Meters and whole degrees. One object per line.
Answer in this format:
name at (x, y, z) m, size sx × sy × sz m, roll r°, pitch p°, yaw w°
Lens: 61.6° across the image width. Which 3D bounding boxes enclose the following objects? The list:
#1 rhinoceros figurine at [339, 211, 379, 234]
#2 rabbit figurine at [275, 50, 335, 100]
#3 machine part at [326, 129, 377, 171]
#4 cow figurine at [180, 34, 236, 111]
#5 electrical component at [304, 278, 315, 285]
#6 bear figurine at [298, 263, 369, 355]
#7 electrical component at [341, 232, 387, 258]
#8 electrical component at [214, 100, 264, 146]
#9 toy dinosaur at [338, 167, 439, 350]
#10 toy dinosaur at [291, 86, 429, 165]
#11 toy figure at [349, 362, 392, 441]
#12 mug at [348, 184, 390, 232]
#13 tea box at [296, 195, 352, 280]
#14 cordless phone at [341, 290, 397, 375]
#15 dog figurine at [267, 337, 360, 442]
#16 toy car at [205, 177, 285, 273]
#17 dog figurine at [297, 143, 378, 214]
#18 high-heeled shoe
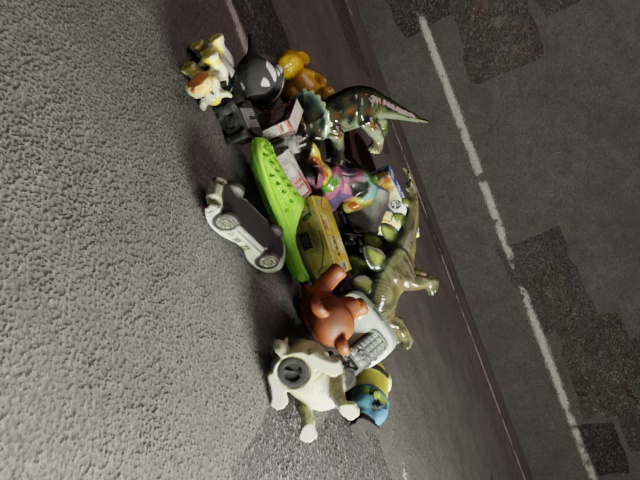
rhinoceros figurine at (0.104, -0.011, 1.412) m, size 0.112 × 0.073 × 0.190 m, roll 8°, pitch 64°, yaw -57°
rabbit figurine at (-0.048, -0.397, 1.309) m, size 0.173 × 0.122 × 0.162 m, roll 47°, pitch 25°, yaw -45°
machine part at (0.100, -0.219, 1.572) m, size 0.201 × 0.087 × 0.201 m, roll 49°, pitch 28°, yaw -47°
cow figurine at (-0.184, -0.272, 0.916) m, size 0.167 × 0.068 × 0.098 m, roll -89°, pitch 157°, yaw -44°
electrical component at (-0.013, 0.111, 1.046) m, size 0.093 × 0.021 × 0.063 m, roll 57°, pitch 24°, yaw -32°
bear figurine at (0.029, 0.115, 0.917) m, size 0.120 × 0.132 × 0.196 m, roll 55°, pitch -14°, yaw -2°
electrical component at (0.110, 0.015, 1.292) m, size 0.115 × 0.134 × 0.058 m, roll -166°, pitch -101°, yaw -73°
electrical component at (-0.141, -0.215, 0.995) m, size 0.074 × 0.048 × 0.119 m, roll 70°, pitch 21°, yaw -2°
toy dinosaur at (0.160, 0.074, 1.200) m, size 0.198 × 0.105 × 0.471 m, roll 25°, pitch 76°, yaw -17°
toy dinosaur at (0.073, -0.295, 1.275) m, size 0.131 × 0.405 × 0.191 m, roll 49°, pitch -22°, yaw 45°
toy figure at (0.095, 0.304, 1.057) m, size 0.089 × 0.082 × 0.180 m, roll 66°, pitch 22°, yaw -16°
mug at (0.120, -0.089, 1.324) m, size 0.080 × 0.107 × 0.110 m, roll 12°, pitch 22°, yaw -44°
tea box at (-0.002, -0.003, 1.117) m, size 0.098 × 0.068 × 0.169 m, roll 0°, pitch 70°, yaw -70°
cordless phone at (0.048, 0.197, 1.045) m, size 0.184 × 0.088 × 0.146 m, roll -30°, pitch 78°, yaw -41°
dog figurine at (-0.013, 0.205, 0.874) m, size 0.190 × 0.121 × 0.172 m, roll -82°, pitch 151°, yaw -79°
toy car at (-0.117, -0.020, 0.856) m, size 0.201 × 0.056 × 0.073 m, roll 48°, pitch 35°, yaw -44°
dog figurine at (0.030, -0.137, 1.190) m, size 0.219 × 0.192 × 0.108 m, roll 58°, pitch 23°, yaw -72°
high-heeled shoe at (-0.109, -0.282, 1.045) m, size 0.248 × 0.086 × 0.145 m, roll 69°, pitch 11°, yaw -68°
